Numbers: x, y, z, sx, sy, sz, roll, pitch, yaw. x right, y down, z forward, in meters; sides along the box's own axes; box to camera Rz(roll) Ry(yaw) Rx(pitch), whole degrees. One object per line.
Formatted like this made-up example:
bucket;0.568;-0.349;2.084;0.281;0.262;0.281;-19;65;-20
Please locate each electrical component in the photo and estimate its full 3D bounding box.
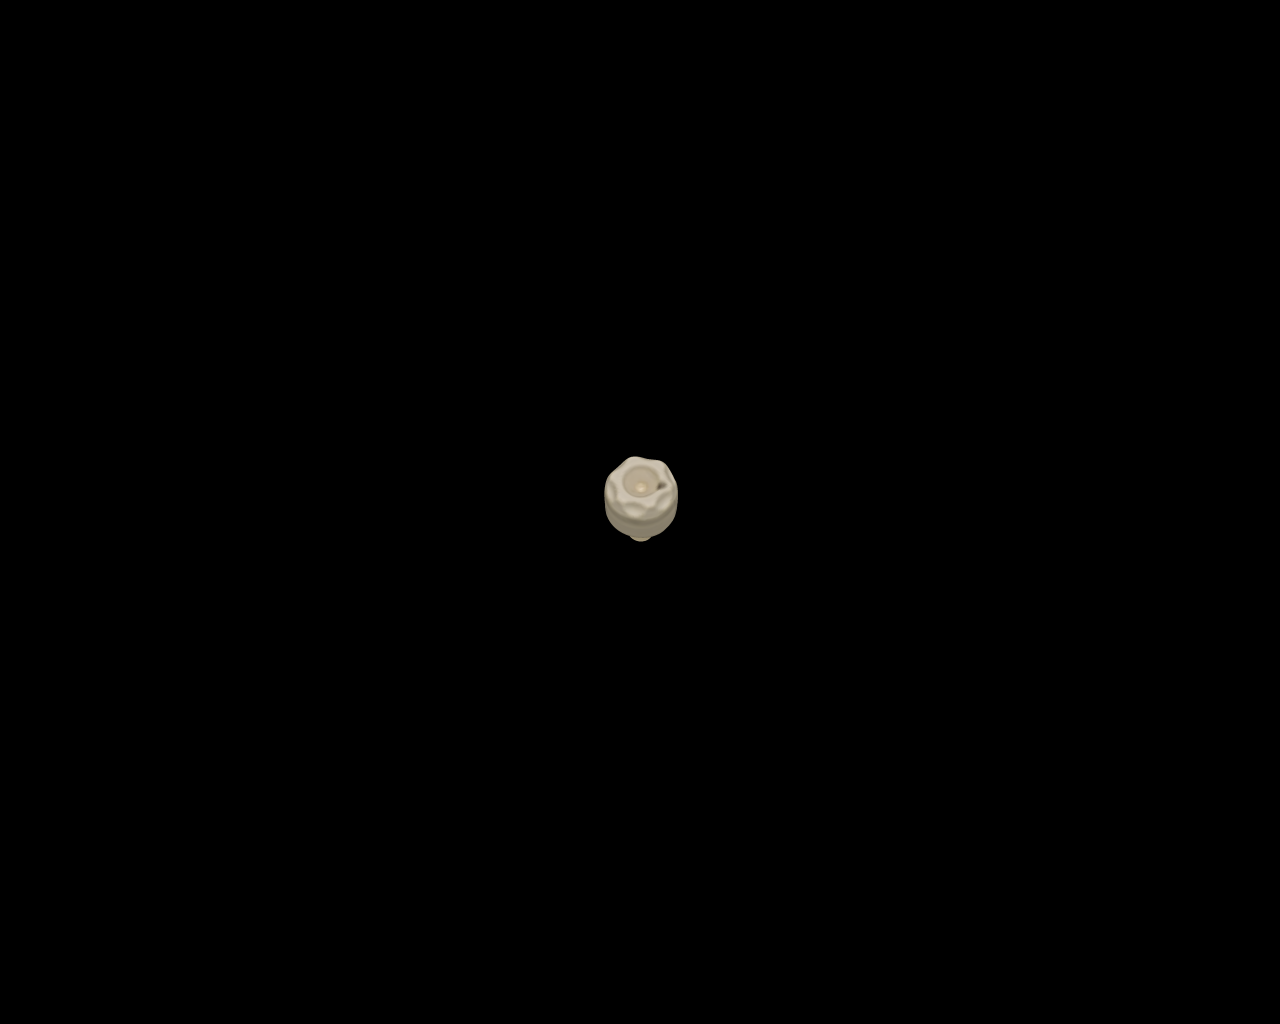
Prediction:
electrical component;0.001;-0.003;0.650;0.043;0.043;0.062;0;-32;0
